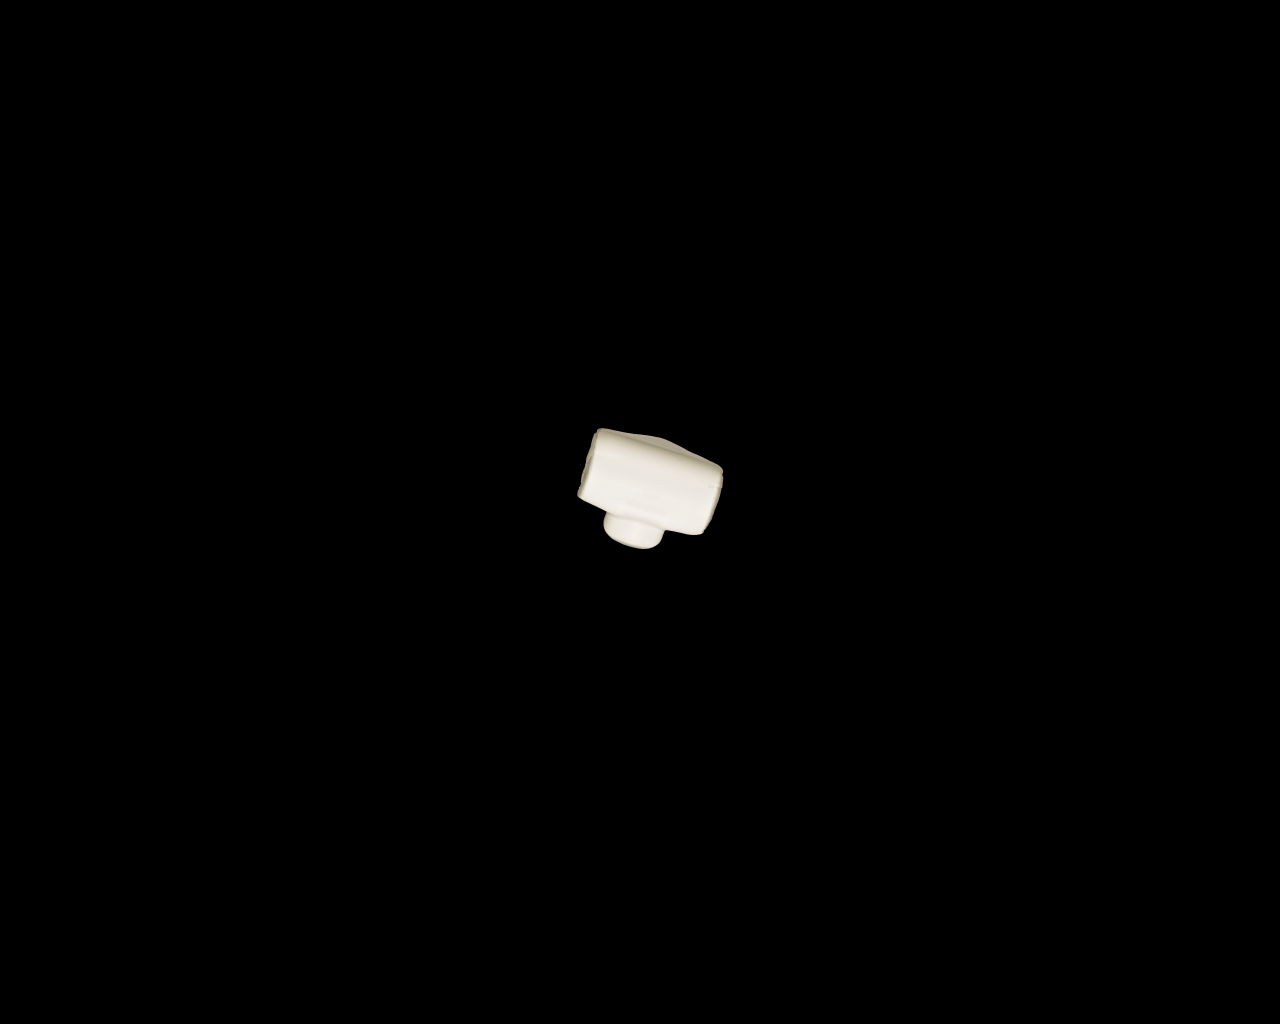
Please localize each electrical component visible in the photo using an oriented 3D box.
[{"bbox_3d":[0.001,-0.003,0.650,0.077,0.079,0.043,17,22,-7],"label":"electrical component"}]
